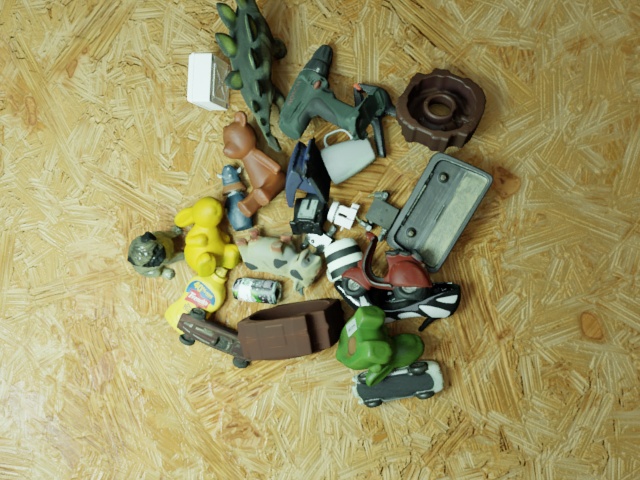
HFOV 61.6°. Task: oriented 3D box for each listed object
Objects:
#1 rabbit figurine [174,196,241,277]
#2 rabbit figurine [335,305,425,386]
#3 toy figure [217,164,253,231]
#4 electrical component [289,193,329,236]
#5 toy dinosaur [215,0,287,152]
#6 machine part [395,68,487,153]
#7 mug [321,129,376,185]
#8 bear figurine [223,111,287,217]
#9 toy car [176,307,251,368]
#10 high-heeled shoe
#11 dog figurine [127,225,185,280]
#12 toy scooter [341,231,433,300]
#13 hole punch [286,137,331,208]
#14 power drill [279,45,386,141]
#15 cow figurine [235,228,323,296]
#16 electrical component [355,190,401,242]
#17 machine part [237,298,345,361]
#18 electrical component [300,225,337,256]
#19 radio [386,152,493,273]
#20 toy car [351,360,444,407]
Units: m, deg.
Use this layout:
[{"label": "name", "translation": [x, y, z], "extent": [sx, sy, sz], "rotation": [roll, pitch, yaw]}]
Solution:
[{"label": "rabbit figurine", "translation": [-0.255, -0.026, 1.230], "extent": [0.163, 0.122, 0.173], "rotation": [40, 134, 41]}, {"label": "rabbit figurine", "translation": [0.130, 0.230, 1.091], "extent": [0.159, 0.170, 0.121], "rotation": [-58, 31, 35]}, {"label": "toy figure", "translation": [-0.197, -0.098, 1.246], "extent": [0.058, 0.064, 0.154], "rotation": [-26, 77, 53]}, {"label": "electrical component", "translation": [-0.020, -0.068, 1.195], "extent": [0.075, 0.047, 0.119], "rotation": [0, 53, 14]}, {"label": "toy dinosaur", "translation": [-0.146, -0.417, 1.146], "extent": [0.105, 0.198, 0.471], "rotation": [-13, 90, 13]}, {"label": "machine part", "translation": [0.240, -0.259, 1.079], "extent": [0.179, 0.056, 0.179], "rotation": [-2, 67, 4]}, {"label": "mug", "translation": [0.061, -0.188, 1.159], "extent": [0.107, 0.081, 0.109], "rotation": [-20, 82, 8]}, {"label": "bear figurine", "translation": [-0.161, -0.170, 1.181], "extent": [0.195, 0.132, 0.120], "rotation": [52, 142, -12]}, {"label": "toy car", "translation": [-0.235, 0.228, 1.247], "extent": [0.202, 0.053, 0.089], "rotation": [25, 107, -8]}, {"label": "high-heeled shoe", "translation": [0.164, 0.107, 1.118], "extent": [0.249, 0.086, 0.145], "rotation": [25, 121, -6]}, {"label": "dog figurine", "translation": [-0.409, 0.037, 1.246], "extent": [0.172, 0.190, 0.121], "rotation": [-38, 82, 16]}, {"label": "toy scooter", "translation": [0.135, 0.051, 1.082], "extent": [0.184, 0.075, 0.135], "rotation": [3, 81, 14]}, {"label": "hole punch", "translation": [-0.037, -0.142, 1.153], "extent": [0.092, 0.142, 0.115], "rotation": [-8, 133, 21]}, {"label": "power drill", "translation": [0.029, -0.301, 1.121], "extent": [0.207, 0.086, 0.232], "rotation": [26, 77, 22]}, {"label": "cow figurine", "translation": [-0.084, 0.048, 1.197], "extent": [0.195, 0.085, 0.127], "rotation": [8, 126, 27]}, {"label": "electrical component", "translation": [0.127, -0.056, 1.158], "extent": [0.078, 0.045, 0.102], "rotation": [35, 101, 14]}, {"label": "machine part", "translation": [-0.057, 0.188, 1.141], "extent": [0.201, 0.201, 0.087], "rotation": [-10, 93, 16]}, {"label": "electrical component", "translation": [-0.002, -0.004, 1.208], "extent": [0.063, 0.021, 0.094], "rotation": [39, 109, 12]}, {"label": "radio", "translation": [0.243, -0.059, 1.108], "extent": [0.131, 0.073, 0.229], "rotation": [32, 100, 13]}, {"label": "toy car", "translation": [0.165, 0.309, 1.157], "extent": [0.202, 0.056, 0.073], "rotation": [-15, 94, 18]}]
